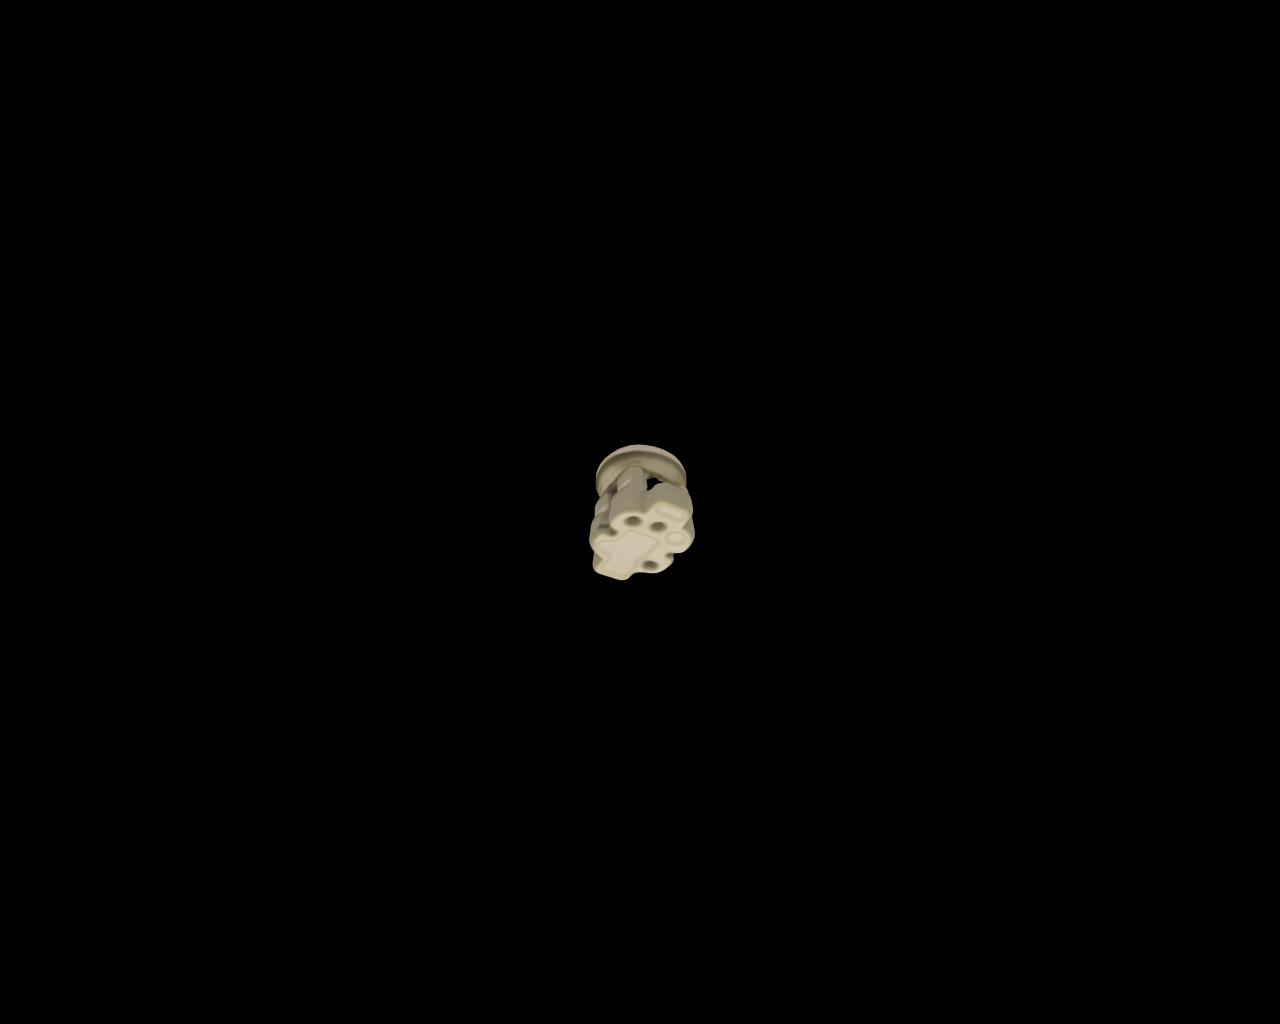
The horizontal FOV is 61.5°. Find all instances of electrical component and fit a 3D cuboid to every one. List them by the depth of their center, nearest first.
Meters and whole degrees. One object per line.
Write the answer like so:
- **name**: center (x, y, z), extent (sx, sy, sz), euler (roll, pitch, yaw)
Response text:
- **electrical component**: center (0.001, -0.003, 0.650), extent (0.058, 0.057, 0.078), euler (22, -45, -24)
